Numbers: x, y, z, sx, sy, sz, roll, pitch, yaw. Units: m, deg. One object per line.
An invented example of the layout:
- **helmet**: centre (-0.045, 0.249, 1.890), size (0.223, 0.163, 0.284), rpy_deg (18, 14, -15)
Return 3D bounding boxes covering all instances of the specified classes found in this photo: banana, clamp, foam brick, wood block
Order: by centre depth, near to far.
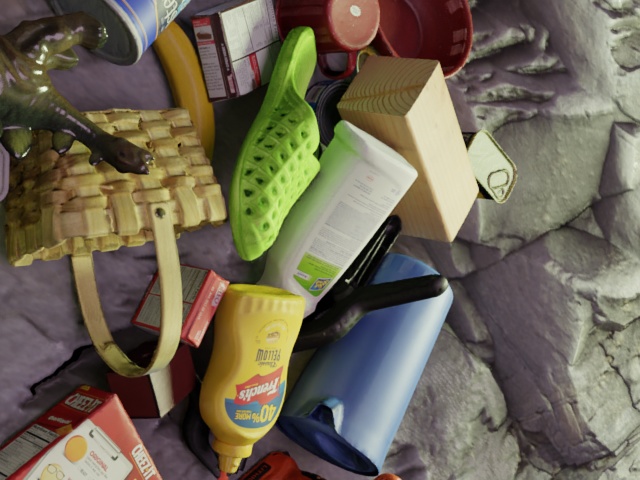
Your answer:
- **foam brick**: centre (-0.165, 0.137, 1.055), size (0.078, 0.053, 0.051), rpy_deg (-41, 122, -61)
- **banana**: centre (-0.138, -0.132, 1.071), size (0.069, 0.037, 0.198), rpy_deg (-10, 103, -43)
- **clamp**: centre (-0.099, 0.169, 1.136), size (0.120, 0.039, 0.171), rpy_deg (-12, 108, -14)
- **clamp**: centre (0.033, 0.057, 1.201), size (0.210, 0.164, 0.036), rpy_deg (-30, 120, 8)
- **wood block**: centre (0.105, -0.101, 1.223), size (0.090, 0.091, 0.206), rpy_deg (-58, 143, -29)

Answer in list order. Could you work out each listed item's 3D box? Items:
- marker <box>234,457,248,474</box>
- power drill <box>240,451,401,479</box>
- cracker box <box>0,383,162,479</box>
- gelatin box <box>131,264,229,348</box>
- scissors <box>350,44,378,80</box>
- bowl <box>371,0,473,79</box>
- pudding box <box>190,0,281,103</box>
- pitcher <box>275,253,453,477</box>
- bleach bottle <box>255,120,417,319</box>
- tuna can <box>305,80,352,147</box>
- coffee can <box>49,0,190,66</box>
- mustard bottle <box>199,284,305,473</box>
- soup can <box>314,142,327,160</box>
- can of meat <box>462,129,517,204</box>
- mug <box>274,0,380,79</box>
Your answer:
- **marker**: centre (-0.073, 0.203, 1.189), size (0.020, 0.020, 0.121), rpy_deg (34, 73, -40)
- **power drill**: centre (-0.022, 0.301, 1.135), size (0.184, 0.188, 0.057), rpy_deg (-34, 118, -36)
- **cracker box**: centre (-0.254, 0.264, 0.999), size (0.213, 0.072, 0.164), rpy_deg (-40, 121, -33)
- **gelatin box**: centre (-0.139, 0.063, 1.062), size (0.030, 0.089, 0.073), rpy_deg (37, 71, -39)
- **scissors**: centre (0.059, -0.145, 1.262), size (0.096, 0.016, 0.202), rpy_deg (18, 84, -41)
- **bowl**: centre (0.104, -0.257, 1.246), size (0.161, 0.055, 0.162), rpy_deg (9, 75, -36)
- **pudding box**: centre (-0.081, -0.198, 1.092), size (0.113, 0.039, 0.090), rpy_deg (-41, 123, -57)
- **pitcher**: centre (0.059, 0.144, 1.239), size (0.145, 0.149, 0.242), rpy_deg (40, 65, -22)
- **bleach bottle**: centre (-0.007, 0.001, 1.138), size (0.102, 0.068, 0.251), rpy_deg (27, 106, -37)
- **tuna can**: centre (0.017, -0.139, 1.213), size (0.085, 0.034, 0.086), rpy_deg (-7, 101, -42)
- **coffee can**: centre (-0.166, -0.246, 0.985), size (0.140, 0.103, 0.102), rpy_deg (-54, 127, -23)
- **mustard bottle**: centre (-0.075, 0.143, 1.086), size (0.096, 0.058, 0.192), rpy_deg (7, 98, -47)
- **soup can**: centre (0.006, -0.062, 1.190), size (0.102, 0.069, 0.068), rpy_deg (36, 72, -39)
- **can of meat**: centre (0.183, -0.093, 1.336), size (0.102, 0.084, 0.057), rpy_deg (42, 68, -37)
- **mug**: centre (0.012, -0.233, 1.163), size (0.093, 0.082, 0.117), rpy_deg (-21, 109, -39)
